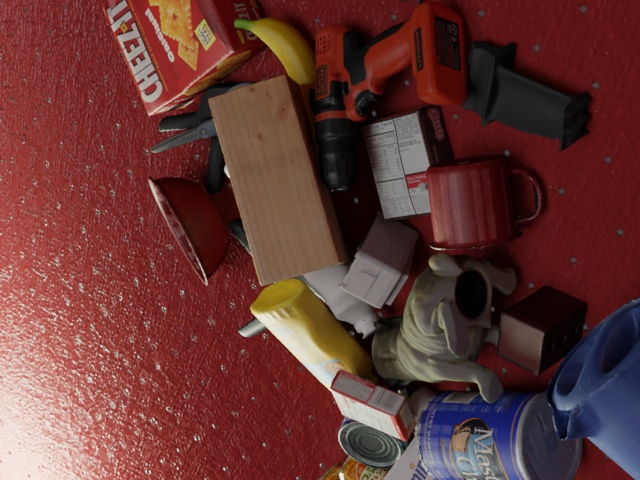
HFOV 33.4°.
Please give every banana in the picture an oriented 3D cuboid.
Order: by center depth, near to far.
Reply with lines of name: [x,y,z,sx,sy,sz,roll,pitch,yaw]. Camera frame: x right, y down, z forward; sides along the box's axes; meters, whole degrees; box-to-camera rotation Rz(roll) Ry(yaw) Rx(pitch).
banana: [-0.026,-0.174,1.215,0.070,0.037,0.198,-21,98,26]

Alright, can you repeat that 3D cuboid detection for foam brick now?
foam brick: [0.218,0.089,1.051,0.051,0.078,0.053,25,125,37]

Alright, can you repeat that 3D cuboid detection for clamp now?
clamp: [-0.039,0.057,1.339,0.210,0.036,0.164,6,112,43]
clamp: [-0.139,-0.150,1.349,0.120,0.039,0.172,41,129,5]

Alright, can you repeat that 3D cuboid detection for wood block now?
wood block: [-0.043,-0.062,1.152,0.090,0.090,0.206,-16,89,9]

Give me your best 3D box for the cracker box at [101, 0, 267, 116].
cracker box: [-0.169,-0.267,1.309,0.214,0.071,0.164,-24,88,49]

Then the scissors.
scissors: [-0.124,-0.124,1.317,0.202,0.016,0.096,-33,98,39]

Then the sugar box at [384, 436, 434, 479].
sugar box: [0.158,0.306,1.208,0.176,0.048,0.093,39,112,19]

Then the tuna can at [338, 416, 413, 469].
tuna can: [0.066,0.235,1.282,0.086,0.033,0.086,13,133,15]

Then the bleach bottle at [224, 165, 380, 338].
bleach bottle: [-0.008,0.002,1.234,0.068,0.102,0.251,-37,79,22]

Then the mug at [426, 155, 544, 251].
mug: [0.162,-0.040,1.057,0.117,0.093,0.081,-6,99,17]

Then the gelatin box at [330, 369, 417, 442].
gelatin box: [0.060,0.188,1.213,0.089,0.030,0.073,20,155,27]

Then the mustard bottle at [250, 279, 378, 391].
mustard bottle: [0.007,0.130,1.271,0.191,0.058,0.096,48,148,-19]

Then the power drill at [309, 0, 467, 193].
power drill: [0.062,-0.151,1.088,0.188,0.057,0.184,-14,75,46]

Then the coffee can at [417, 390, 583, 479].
coffee can: [0.187,0.209,1.118,0.141,0.102,0.103,-8,101,48]

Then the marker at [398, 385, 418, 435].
marker: [0.102,0.181,1.257,0.020,0.020,0.121,-19,92,49]

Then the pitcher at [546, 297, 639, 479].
pitcher: [0.328,0.163,0.906,0.243,0.144,0.149,44,117,-4]

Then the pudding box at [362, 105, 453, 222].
pudding box: [0.096,-0.080,1.136,0.090,0.039,0.113,-7,98,50]

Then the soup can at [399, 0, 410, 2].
soup can: [0.056,-0.286,1.065,0.102,0.068,0.068,33,128,32]

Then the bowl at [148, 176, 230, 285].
bowl: [-0.163,-0.023,1.394,0.162,0.055,0.162,58,168,19]
